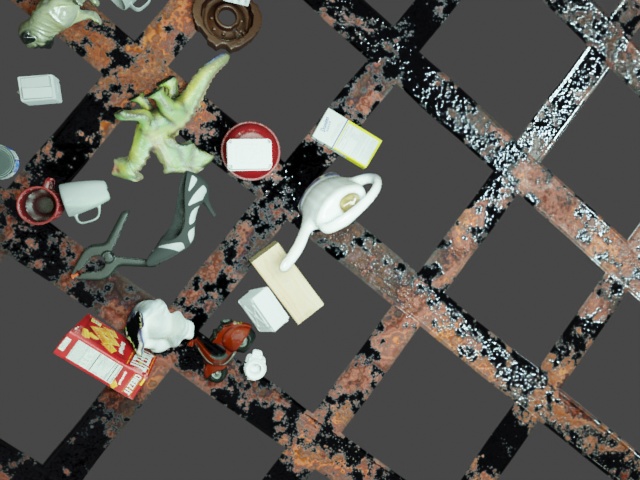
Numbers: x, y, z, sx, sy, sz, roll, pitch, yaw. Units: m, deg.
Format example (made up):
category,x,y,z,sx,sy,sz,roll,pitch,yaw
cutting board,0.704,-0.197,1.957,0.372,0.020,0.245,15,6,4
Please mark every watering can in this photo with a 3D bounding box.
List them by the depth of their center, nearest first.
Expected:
category,x,y,z,sx,sy,sz,roll,pitch,yaw
watering can,0.004,-0.067,1.332,0.349,0.227,0.102,-39,118,-7

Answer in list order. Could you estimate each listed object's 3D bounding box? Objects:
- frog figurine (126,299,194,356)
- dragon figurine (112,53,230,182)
category,x,y,z,sx,sy,sz,roll,pitch,yaw
frog figurine,-0.411,0.219,1.332,0.160,0.122,0.138,-5,85,-47
dragon figurine,-0.365,-0.287,1.330,0.412,0.124,0.239,-29,115,-7
